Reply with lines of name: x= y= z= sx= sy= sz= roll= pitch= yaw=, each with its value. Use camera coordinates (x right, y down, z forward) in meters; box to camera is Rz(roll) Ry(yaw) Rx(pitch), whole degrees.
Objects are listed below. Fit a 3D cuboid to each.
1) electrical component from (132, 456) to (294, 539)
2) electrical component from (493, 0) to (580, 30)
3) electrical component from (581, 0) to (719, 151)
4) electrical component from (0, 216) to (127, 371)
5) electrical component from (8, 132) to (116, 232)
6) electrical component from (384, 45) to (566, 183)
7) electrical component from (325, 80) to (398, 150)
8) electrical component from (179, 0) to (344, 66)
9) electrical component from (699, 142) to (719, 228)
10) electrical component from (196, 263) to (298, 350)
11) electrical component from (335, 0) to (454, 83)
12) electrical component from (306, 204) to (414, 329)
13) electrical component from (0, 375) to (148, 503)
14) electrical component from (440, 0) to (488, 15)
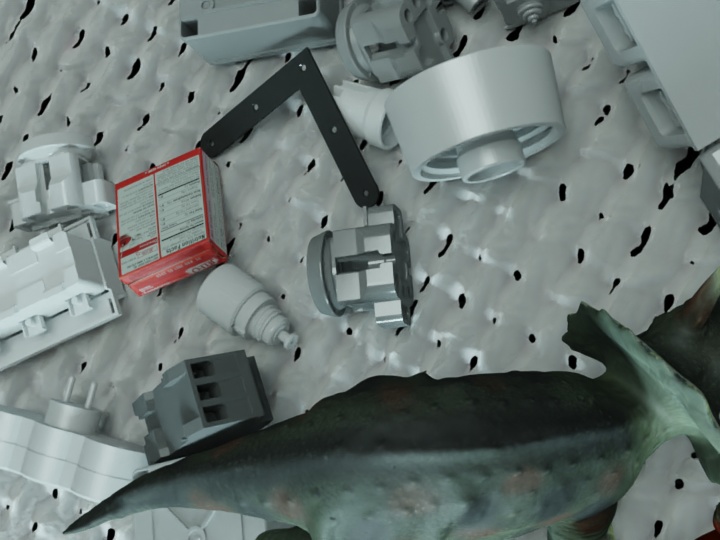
electrical component: x=-0.087 y=0.172 z=0.684 sx=0.109 sy=0.056 sz=0.108 roll=-18 pitch=68 yaw=28
electrical component: x=0.109 y=-0.206 z=0.698 sx=0.061 sy=0.062 sz=0.096 roll=-19 pitch=74 yaw=15
electrical component: x=0.233 y=-0.159 z=0.612 sx=0.186 sy=0.060 sz=0.105 roll=-31 pitch=97 yaw=-3
electrical component: x=-0.241 y=0.018 z=0.778 sx=0.121 sy=0.063 sz=0.078 roll=-24 pitch=73 yaw=14
electrical component: x=-0.220 y=-0.066 z=0.790 sx=0.078 sy=0.058 sz=0.057 roll=-14 pitch=79 yaw=16
electrical component: x=0.075 y=-0.089 z=0.667 sx=0.108 sy=0.108 sz=0.060 roll=-18 pitch=81 yaw=15
electrical component: x=0.005 y=-0.106 z=0.729 sx=0.046 sy=0.040 sz=0.040 roll=22 pitch=88 yaw=27
electrical component: x=-0.070 y=-0.211 z=0.764 sx=0.109 sy=0.056 sz=0.108 roll=-6 pitch=78 yaw=18
electrical component: x=0.229 y=-0.045 z=0.607 sx=0.061 sy=0.096 sz=0.061 roll=-32 pitch=71 yaw=15
electrical component: x=-0.075 y=0.028 z=0.731 sx=0.078 sy=0.040 sz=0.040 roll=34 pitch=92 yaw=21
electrical component: x=0.021 y=-0.157 z=0.717 sx=0.057 sy=0.078 sz=0.058 roll=-5 pitch=38 yaw=37
electrical component: x=0.000 y=0.000 z=0.701 sx=0.057 sy=0.058 sz=0.078 roll=-7 pitch=78 yaw=15
electrical component: x=-0.203 y=0.112 z=0.753 sx=0.138 sy=0.052 sz=0.073 roll=13 pitch=84 yaw=21
electrical component: x=0.061 y=-0.199 z=0.724 sx=0.048 sy=0.048 sz=0.062 roll=-42 pitch=77 yaw=8
